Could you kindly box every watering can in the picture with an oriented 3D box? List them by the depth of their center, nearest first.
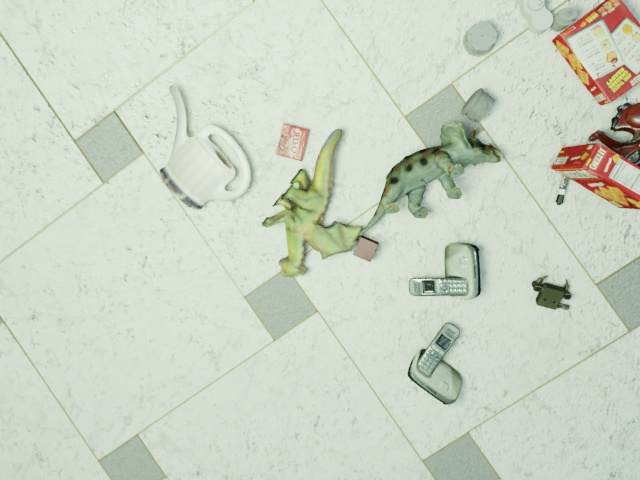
[{"bbox_3d":[-0.345,-0.230,1.396,0.223,0.104,0.348,-43,89,7],"label":"watering can"}]

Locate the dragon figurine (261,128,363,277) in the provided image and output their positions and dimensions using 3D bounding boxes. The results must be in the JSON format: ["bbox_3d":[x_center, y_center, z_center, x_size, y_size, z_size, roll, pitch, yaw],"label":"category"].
[{"bbox_3d":[0.004,-0.069,1.372,0.242,0.123,0.408,39,99,-5],"label":"dragon figurine"}]
